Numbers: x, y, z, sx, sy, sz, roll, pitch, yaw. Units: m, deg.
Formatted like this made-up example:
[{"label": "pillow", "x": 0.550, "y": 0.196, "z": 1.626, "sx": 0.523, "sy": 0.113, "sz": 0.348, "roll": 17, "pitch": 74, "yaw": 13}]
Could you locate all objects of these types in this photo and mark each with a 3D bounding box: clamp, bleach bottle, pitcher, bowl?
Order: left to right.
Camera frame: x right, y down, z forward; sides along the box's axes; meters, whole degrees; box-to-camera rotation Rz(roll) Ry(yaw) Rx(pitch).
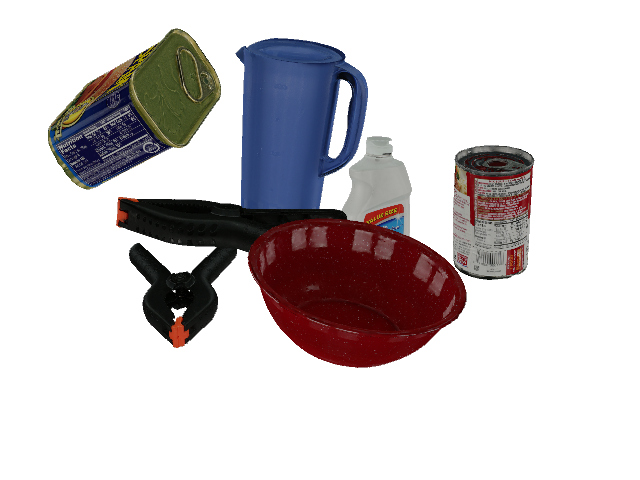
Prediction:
[{"label": "clamp", "x": -0.141, "y": 0.049, "z": 1.154, "sx": 0.120, "sy": 0.039, "sz": 0.171, "roll": -13, "pitch": 38, "yaw": -7}, {"label": "clamp", "x": -0.079, "y": -0.010, "z": 0.942, "sx": 0.210, "sy": 0.036, "sz": 0.164, "roll": 6, "pitch": 13, "yaw": -1}, {"label": "pitcher", "x": -0.035, "y": -0.139, "z": 1.422, "sx": 0.144, "sy": 0.243, "sz": 0.149, "roll": -4, "pitch": 25, "yaw": -22}, {"label": "bowl", "x": 0.023, "y": 0.045, "z": 0.787, "sx": 0.162, "sy": 0.055, "sz": 0.162, "roll": 8, "pitch": 28, "yaw": -5}, {"label": "bleach bottle", "x": 0.056, "y": 0.002, "z": 1.272, "sx": 0.102, "sy": 0.251, "sz": 0.068, "roll": -3, "pitch": 16, "yaw": -17}]

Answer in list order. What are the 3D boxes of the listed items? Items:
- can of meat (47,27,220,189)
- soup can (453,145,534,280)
[{"label": "can of meat", "x": -0.126, "y": -0.087, "z": 0.717, "sx": 0.084, "sy": 0.057, "sz": 0.102, "roll": -23, "pitch": 24, "yaw": 28}, {"label": "soup can", "x": 0.151, "y": -0.025, "z": 0.939, "sx": 0.068, "sy": 0.102, "sz": 0.068, "roll": -2, "pitch": 24, "yaw": 1}]
